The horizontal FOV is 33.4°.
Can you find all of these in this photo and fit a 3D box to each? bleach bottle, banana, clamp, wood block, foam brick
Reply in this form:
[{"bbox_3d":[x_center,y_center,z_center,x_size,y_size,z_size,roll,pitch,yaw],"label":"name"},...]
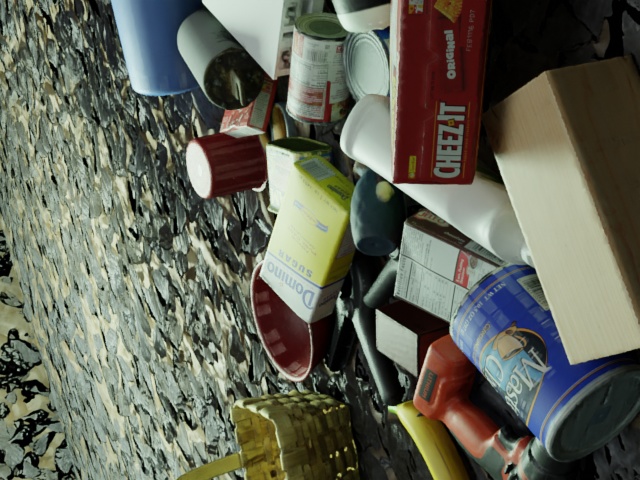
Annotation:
[{"bbox_3d":[0.119,-0.047,0.934,0.251,0.102,0.068,46,115,51],"label":"bleach bottle"},{"bbox_3d":[0.134,0.248,1.148,0.070,0.037,0.198,95,151,-63],"label":"banana"},{"bbox_3d":[0.046,0.081,1.218,0.165,0.036,0.210,-150,53,-60],"label":"clamp"},{"bbox_3d":[0.212,-0.022,0.802,0.091,0.090,0.206,-34,73,62],"label":"wood block"},{"bbox_3d":[0.100,0.101,1.113,0.078,0.052,0.051,32,131,54],"label":"foam brick"},{"bbox_3d":[0.085,-0.003,1.107,0.172,0.039,0.120,-28,75,55],"label":"clamp"}]

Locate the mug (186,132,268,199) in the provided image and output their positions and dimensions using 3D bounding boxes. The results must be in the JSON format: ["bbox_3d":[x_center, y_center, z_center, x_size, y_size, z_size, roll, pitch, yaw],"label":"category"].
[{"bbox_3d":[-0.129,-0.099,1.413,0.117,0.081,0.093,-20,86,63],"label":"mug"}]

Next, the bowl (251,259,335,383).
[{"bbox_3d":[-0.027,0.096,1.348,0.162,0.055,0.162,38,135,50],"label":"bowl"}]

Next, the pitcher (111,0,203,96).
[{"bbox_3d":[-0.217,-0.326,1.435,0.145,0.149,0.243,15,121,43],"label":"pitcher"}]

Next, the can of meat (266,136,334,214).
[{"bbox_3d":[-0.022,-0.072,1.253,0.102,0.057,0.084,24,122,57],"label":"can of meat"}]

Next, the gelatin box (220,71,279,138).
[{"bbox_3d":[-0.089,-0.168,1.327,0.089,0.030,0.073,1,76,62],"label":"gelatin box"}]

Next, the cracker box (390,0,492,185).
[{"bbox_3d":[0.094,-0.160,0.869,0.213,0.072,0.164,-84,-5,-63],"label":"cracker box"}]

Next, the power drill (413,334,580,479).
[{"bbox_3d":[0.169,0.176,1.015,0.188,0.057,0.185,53,146,37],"label":"power drill"}]

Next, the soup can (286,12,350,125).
[{"bbox_3d":[0.001,-0.183,1.141,0.069,0.068,0.102,47,141,43],"label":"soup can"}]

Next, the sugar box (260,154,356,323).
[{"bbox_3d":[-0.008,0.002,1.178,0.093,0.048,0.176,44,135,27],"label":"sugar box"}]

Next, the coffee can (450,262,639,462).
[{"bbox_3d":[0.190,0.098,0.889,0.140,0.102,0.103,51,145,38],"label":"coffee can"}]

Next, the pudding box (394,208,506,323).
[{"bbox_3d":[0.128,0.033,1.005,0.114,0.039,0.090,28,131,29],"label":"pudding box"}]

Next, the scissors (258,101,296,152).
[{"bbox_3d":[-0.051,-0.081,1.347,0.096,0.016,0.202,36,133,53],"label":"scissors"}]

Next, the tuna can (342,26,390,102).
[{"bbox_3d":[0.059,-0.175,1.073,0.086,0.033,0.086,38,135,50],"label":"tuna can"}]
